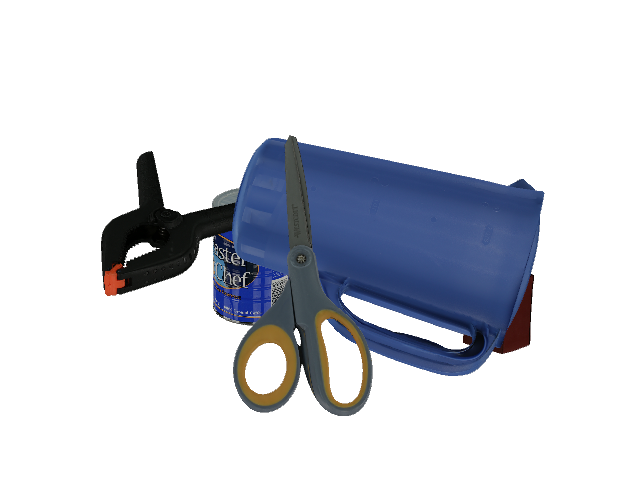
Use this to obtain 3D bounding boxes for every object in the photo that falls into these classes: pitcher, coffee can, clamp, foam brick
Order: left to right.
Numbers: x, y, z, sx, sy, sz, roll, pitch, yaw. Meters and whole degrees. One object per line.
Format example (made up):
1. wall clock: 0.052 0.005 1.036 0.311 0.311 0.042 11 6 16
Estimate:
1. clamp: -0.160 -0.018 1.057 0.165 0.036 0.209 24 40 21
2. coffee can: -0.081 0.018 1.306 0.103 0.140 0.103 2 25 -1
3. pitcher: 0.052 0.003 0.880 0.243 0.145 0.149 15 18 9
4. foam brick: 0.184 0.071 1.105 0.053 0.078 0.051 13 19 42

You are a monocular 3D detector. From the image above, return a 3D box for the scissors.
1. scissors: -0.028 0.027 0.697 0.096 0.202 0.016 -20 -26 -5
